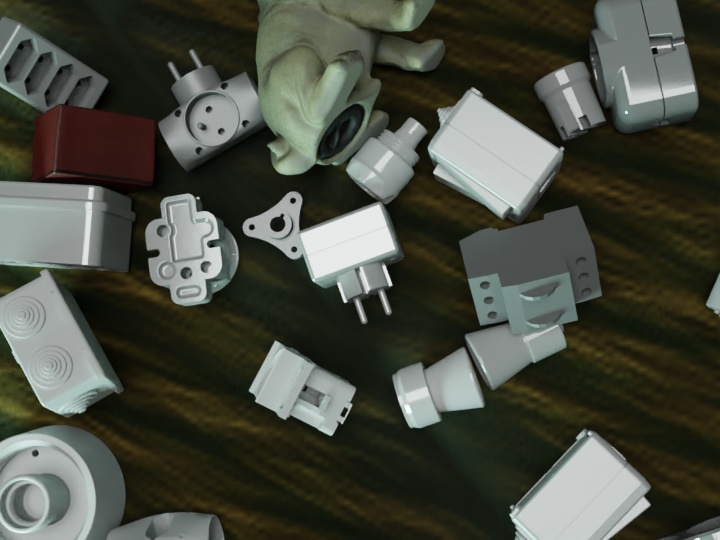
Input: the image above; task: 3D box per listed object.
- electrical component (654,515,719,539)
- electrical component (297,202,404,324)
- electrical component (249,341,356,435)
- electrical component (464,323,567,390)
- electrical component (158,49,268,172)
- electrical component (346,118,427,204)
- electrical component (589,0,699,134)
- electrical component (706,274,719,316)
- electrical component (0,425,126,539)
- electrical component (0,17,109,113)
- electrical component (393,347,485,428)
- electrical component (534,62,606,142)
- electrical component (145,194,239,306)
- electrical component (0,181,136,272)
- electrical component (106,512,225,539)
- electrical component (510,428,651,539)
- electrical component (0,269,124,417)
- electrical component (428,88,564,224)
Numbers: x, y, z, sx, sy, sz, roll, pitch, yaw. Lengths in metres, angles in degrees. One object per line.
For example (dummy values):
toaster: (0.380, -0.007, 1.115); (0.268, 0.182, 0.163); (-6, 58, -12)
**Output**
electrical component: (0.212, 0.221, 0.721); (0.138, 0.052, 0.073); (-23, 81, 5)
electrical component: (0.000, 0.000, 0.781); (0.066, 0.047, 0.076); (-20, 81, 5)
electrical component: (-0.040, 0.085, 0.766); (0.064, 0.081, 0.042); (29, 88, -12)
electrical component: (0.113, 0.052, 0.762); (0.065, 0.044, 0.044); (-26, 80, -1)
electrical component: (-0.117, -0.127, 0.811); (0.077, 0.044, 0.079); (-30, 89, 4)
electrical component: (0.023, -0.083, 0.790); (0.043, 0.043, 0.062); (40, 88, 11)
electrical component: (0.199, -0.149, 0.768); (0.059, 0.054, 0.095); (-11, 82, 7)
electrical component: (0.269, 0.005, 0.747); (0.044, 0.044, 0.065); (24, 92, 10)
electrical component: (-0.233, 0.168, 0.786); (0.108, 0.060, 0.108); (-1, 83, 8)
electrical component: (-0.251, -0.153, 0.826); (0.076, 0.083, 0.047); (28, 87, 48)
electrical component: (0.056, 0.084, 0.764); (0.055, 0.045, 0.045); (-20, 81, 6)
electrical component: (0.153, -0.121, 0.779); (0.040, 0.040, 0.046); (-24, 85, 5)
electrical component: (-0.122, -0.012, 0.794); (0.058, 0.057, 0.078); (-9, 82, 7)
electrical component: (-0.233, -0.032, 0.802); (0.113, 0.078, 0.057); (3, 87, 8)
electrical component: (-0.141, 0.209, 0.760); (0.077, 0.079, 0.043); (-9, 105, 7)
electrical component: (0.147, 0.163, 0.733); (0.061, 0.062, 0.096); (44, 90, 11)
electrical component: (-0.219, 0.057, 0.780); (0.048, 0.099, 0.099); (-30, 80, -10)
electrical component: (0.090, -0.081, 0.770); (0.096, 0.062, 0.061); (36, 89, 10)
